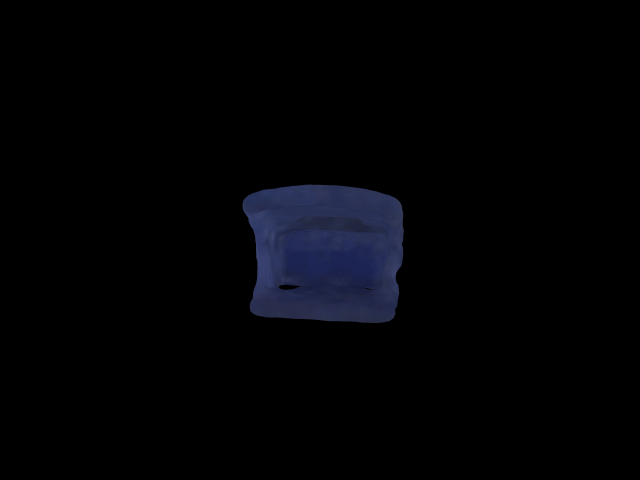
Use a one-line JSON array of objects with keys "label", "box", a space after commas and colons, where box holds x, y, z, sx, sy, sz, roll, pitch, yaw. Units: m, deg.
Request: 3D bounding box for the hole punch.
[{"label": "hole punch", "box": [0.004, 0.001, 0.400, 0.108, 0.091, 0.101, 2, 14, 8]}]
